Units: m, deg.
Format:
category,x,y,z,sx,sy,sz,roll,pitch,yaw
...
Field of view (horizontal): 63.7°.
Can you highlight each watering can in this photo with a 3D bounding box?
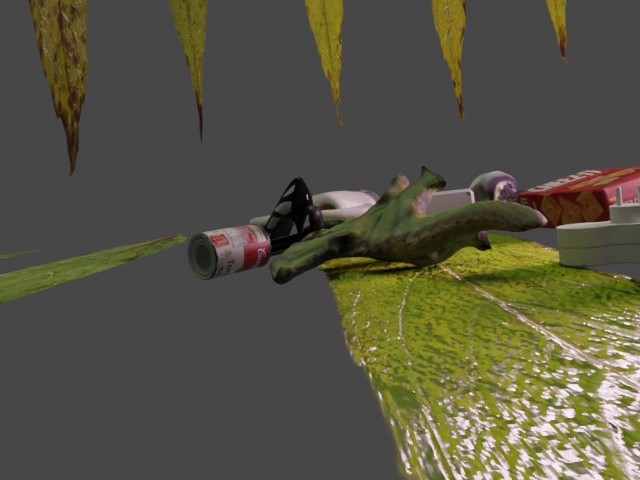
category,x,y,z,sx,sy,sz,roll,pitch,yaw
watering can,0.004,-0.064,1.280,0.346,0.104,0.225,-3,5,42

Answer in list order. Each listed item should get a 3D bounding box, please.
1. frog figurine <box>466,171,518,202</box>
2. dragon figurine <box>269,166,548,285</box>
category,x,y,z,sx,sy,sz,roll,pitch,yaw
frog figurine,0.394,-0.112,1.253,0.138,0.121,0.160,-28,23,-19
dragon figurine,0.059,0.007,0.621,0.243,0.122,0.410,-25,5,-7
